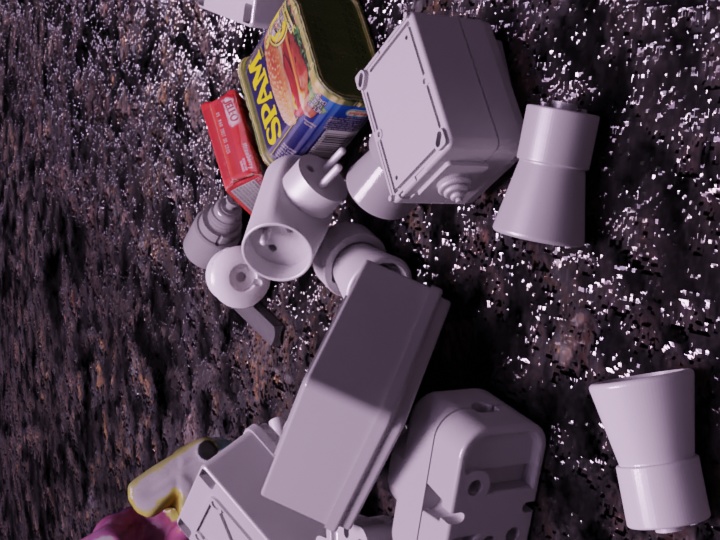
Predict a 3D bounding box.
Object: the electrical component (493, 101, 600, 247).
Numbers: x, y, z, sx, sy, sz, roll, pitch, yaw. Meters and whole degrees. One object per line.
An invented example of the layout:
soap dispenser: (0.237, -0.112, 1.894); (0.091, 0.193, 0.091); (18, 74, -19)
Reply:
electrical component: (0.091, -0.047, 0.510); (0.044, 0.044, 0.065); (24, 107, 58)

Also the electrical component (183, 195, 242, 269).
electrical component: (-0.114, -0.033, 0.865); (0.078, 0.040, 0.040); (-53, 47, 46)

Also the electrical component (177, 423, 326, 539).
electrical component: (-0.061, 0.173, 0.712); (0.108, 0.056, 0.108); (46, 144, 13)

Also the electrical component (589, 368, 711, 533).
electrical component: (0.125, 0.077, 0.454); (0.044, 0.044, 0.065); (-19, 79, 59)

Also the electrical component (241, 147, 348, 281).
electrical component: (-0.034, -0.044, 0.659); (0.079, 0.043, 0.077); (-44, 21, 32)

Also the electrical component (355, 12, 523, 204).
electrical component: (0.047, -0.077, 0.563); (0.062, 0.061, 0.096); (-45, 53, 51)

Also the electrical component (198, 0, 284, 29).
electrical component: (-0.067, -0.230, 0.762); (0.109, 0.056, 0.108); (36, 121, 54)

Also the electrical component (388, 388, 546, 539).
electrical component: (0.053, 0.113, 0.565); (0.059, 0.054, 0.095); (32, 118, 56)

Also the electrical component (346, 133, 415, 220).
electrical component: (0.023, -0.063, 0.622); (0.055, 0.045, 0.045); (-55, 46, 45)

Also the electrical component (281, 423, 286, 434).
electrical component: (-0.014, 0.111, 0.693); (0.081, 0.043, 0.043); (-11, 81, 60)

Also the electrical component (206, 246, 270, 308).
electrical component: (-0.100, 0.004, 0.839); (0.062, 0.048, 0.048); (-171, 81, -67)

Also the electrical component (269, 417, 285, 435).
electrical component: (-0.053, 0.135, 0.771); (0.035, 0.035, 0.061); (-56, 42, 45)

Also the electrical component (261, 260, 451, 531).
electrical component: (-0.002, 0.070, 0.602); (0.108, 0.056, 0.108); (-63, -3, -48)

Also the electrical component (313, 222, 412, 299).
electrical component: (0.000, 0.000, 0.664); (0.055, 0.045, 0.045); (45, 129, 51)

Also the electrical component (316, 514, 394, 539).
electrical component: (0.017, 0.169, 0.626); (0.078, 0.057, 0.058); (-5, 87, 60)
